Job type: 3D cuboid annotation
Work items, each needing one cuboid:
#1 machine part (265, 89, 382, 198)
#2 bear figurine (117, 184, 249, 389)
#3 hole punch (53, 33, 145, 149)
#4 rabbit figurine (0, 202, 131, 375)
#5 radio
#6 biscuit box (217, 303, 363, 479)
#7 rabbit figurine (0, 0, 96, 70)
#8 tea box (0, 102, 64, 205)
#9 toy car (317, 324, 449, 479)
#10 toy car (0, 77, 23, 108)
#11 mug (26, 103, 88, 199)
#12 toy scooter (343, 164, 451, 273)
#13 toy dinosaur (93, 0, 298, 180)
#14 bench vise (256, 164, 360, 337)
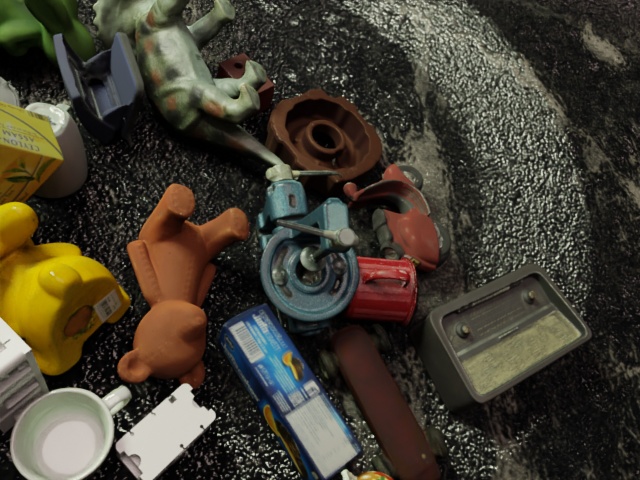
[{"bbox_3d":[0.005,-0.148,0.823,0.179,0.056,0.179,10,58,-16],"label":"machine part"},{"bbox_3d":[-0.154,0.058,0.602,0.120,0.132,0.196,25,43,-40],"label":"bear figurine"},{"bbox_3d":[-0.294,-0.198,0.707,0.092,0.115,0.142,-15,69,-33],"label":"hole punch"},{"bbox_3d":[-0.311,0.038,0.559,0.173,0.162,0.122,31,66,21],"label":"rabbit figurine"},{"bbox_3d":[0.244,0.127,0.734,0.229,0.073,0.131,-19,68,-28],"label":"radio"},{"bbox_3d":[-0.039,0.173,0.612,0.059,0.062,0.203,-27,72,-30],"label":"biscuit box"},{"bbox_3d":[-0.385,-0.297,0.731,0.170,0.159,0.121,22,45,-24],"label":"rabbit figurine"},{"bbox_3d":[-0.366,-0.067,0.562,0.098,0.169,0.068,10,48,-60],"label":"tea box"},{"bbox_3d":[0.074,0.197,0.644,0.089,0.053,0.202,-25,72,-14],"label":"toy car"},{"bbox_3d":[-0.417,-0.153,0.650,0.103,0.109,0.161,-5,70,-42],"label":"toy car"},{"bbox_3d":[-0.325,-0.121,0.658,0.081,0.107,0.109,19,58,-10],"label":"mug"},{"bbox_3d":[0.104,-0.035,0.775,0.135,0.075,0.184,2,58,-28],"label":"toy scooter"},{"bbox_3d":[-0.190,-0.231,0.761,0.131,0.192,0.404,-8,74,-64],"label":"toy dinosaur"},{"bbox_3d":[-0.012,-0.002,0.630,0.129,0.240,0.223,4,77,-16],"label":"bench vise"}]
